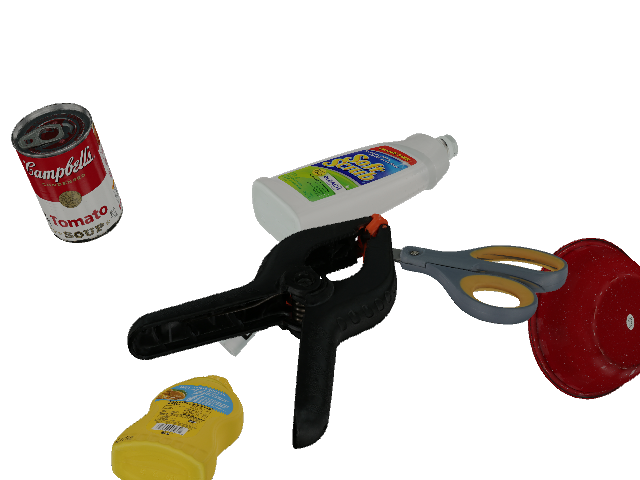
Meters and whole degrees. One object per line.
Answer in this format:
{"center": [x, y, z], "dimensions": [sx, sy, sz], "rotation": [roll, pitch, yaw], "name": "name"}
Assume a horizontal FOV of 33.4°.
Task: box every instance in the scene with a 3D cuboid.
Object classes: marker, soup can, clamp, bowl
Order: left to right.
{"center": [-0.214, -0.056, 0.908], "dimensions": [0.068, 0.102, 0.068], "rotation": [-6, 44, 5], "name": "soup can"}
{"center": [-0.038, 0.047, 0.900], "dimensions": [0.020, 0.121, 0.020], "rotation": [39, -15, 12], "name": "marker"}
{"center": [-0.005, 0.042, 0.581], "dimensions": [0.120, 0.039, 0.171], "rotation": [36, 51, 27], "name": "clamp"}
{"center": [0.282, 0.078, 1.044], "dimensions": [0.161, 0.162, 0.055], "rotation": [0, 0, -29], "name": "bowl"}

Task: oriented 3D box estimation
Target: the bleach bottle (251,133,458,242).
{"center": [0.051, -0.071, 1.239], "dimensions": [0.250, 0.068, 0.103], "rotation": [-25, 44, -26], "name": "bleach bottle"}

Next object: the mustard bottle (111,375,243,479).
{"center": [-0.131, 0.185, 1.079], "dimensions": [0.096, 0.058, 0.191], "rotation": [7, 19, 12], "name": "mustard bottle"}

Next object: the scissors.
{"center": [0.071, 0.023, 0.753], "dimensions": [0.202, 0.016, 0.096], "rotation": [3, 29, 11], "name": "scissors"}
